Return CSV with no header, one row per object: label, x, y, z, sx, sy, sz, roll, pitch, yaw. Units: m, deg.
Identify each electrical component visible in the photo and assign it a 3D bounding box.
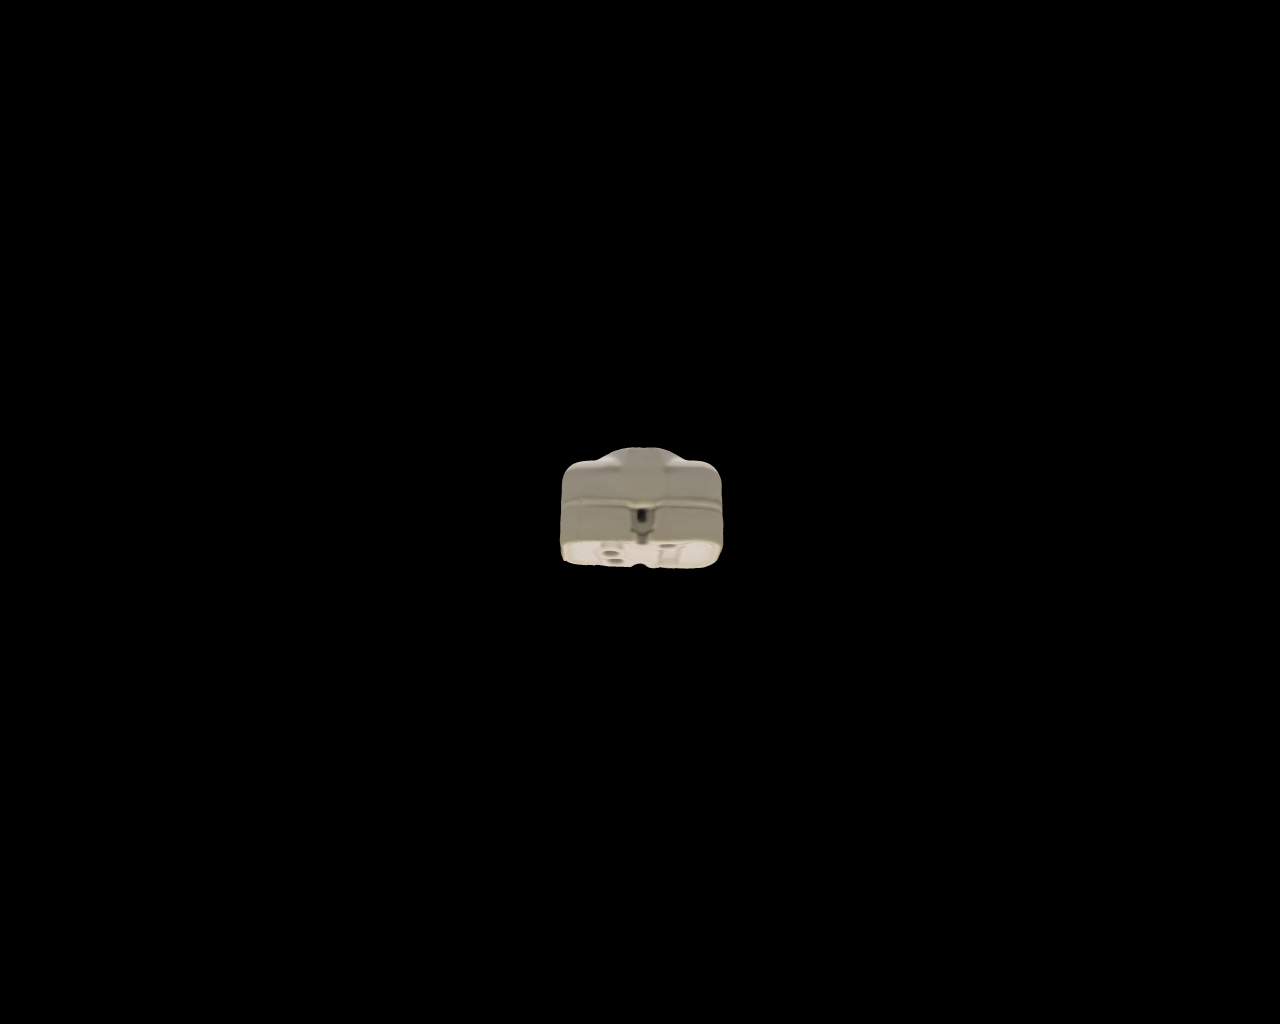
electrical component,0.001,-0.003,0.650,0.095,0.059,0.053,1,-19,-2
